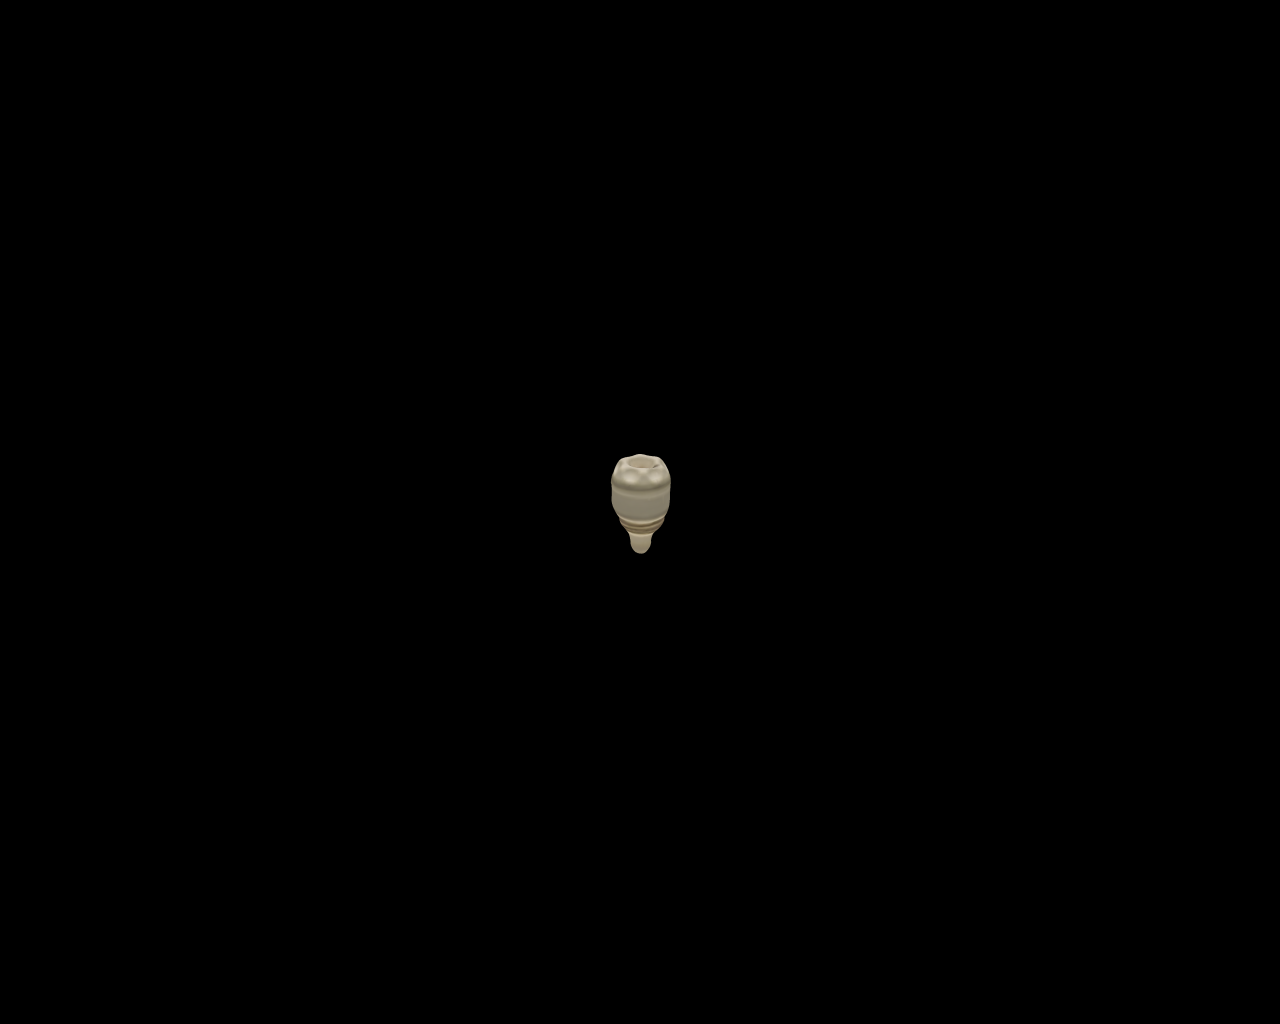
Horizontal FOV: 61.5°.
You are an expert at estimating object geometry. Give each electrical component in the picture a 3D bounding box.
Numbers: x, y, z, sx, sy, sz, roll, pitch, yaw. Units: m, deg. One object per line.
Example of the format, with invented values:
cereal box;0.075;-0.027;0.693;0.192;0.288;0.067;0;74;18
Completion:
electrical component;0.001;-0.003;0.650;0.035;0.061;0.035;0;24;0
